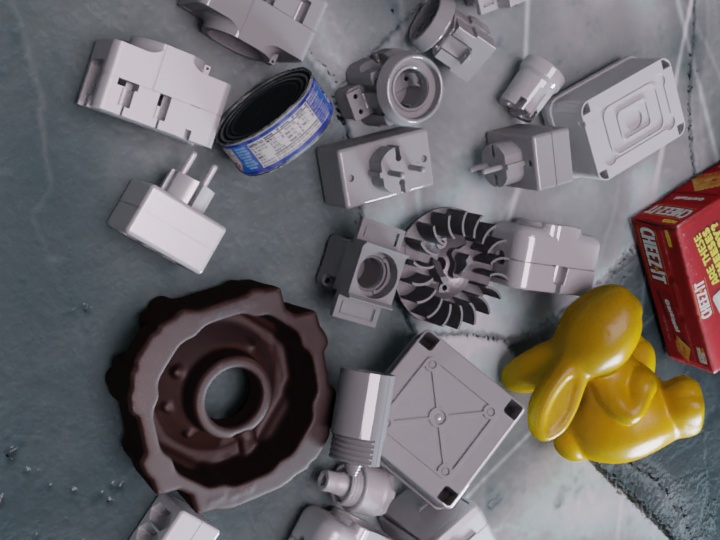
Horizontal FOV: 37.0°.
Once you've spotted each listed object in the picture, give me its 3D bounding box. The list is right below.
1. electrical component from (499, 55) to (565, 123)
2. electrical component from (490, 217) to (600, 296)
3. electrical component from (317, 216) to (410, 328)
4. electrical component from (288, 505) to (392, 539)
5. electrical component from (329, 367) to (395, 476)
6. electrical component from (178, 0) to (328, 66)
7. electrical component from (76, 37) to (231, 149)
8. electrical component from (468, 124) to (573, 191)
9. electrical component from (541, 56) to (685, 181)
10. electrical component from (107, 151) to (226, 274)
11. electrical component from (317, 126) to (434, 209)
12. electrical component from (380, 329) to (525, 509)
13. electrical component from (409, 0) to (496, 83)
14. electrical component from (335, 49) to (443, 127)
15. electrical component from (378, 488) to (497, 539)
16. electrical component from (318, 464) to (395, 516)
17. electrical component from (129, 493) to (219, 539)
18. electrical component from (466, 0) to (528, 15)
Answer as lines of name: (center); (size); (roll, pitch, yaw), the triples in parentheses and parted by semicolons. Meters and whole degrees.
electrical component: (0.147, -0.155, 0.925); (0.040, 0.040, 0.046); (38, 86, -30)
electrical component: (0.162, -0.013, 0.952); (0.095, 0.054, 0.059); (7, 96, -31)
electrical component: (0.000, 0.000, 0.853); (0.042, 0.064, 0.081); (18, 90, -31)
electrical component: (-0.012, 0.237, 0.898); (0.095, 0.054, 0.059); (32, 83, -31)
electrical component: (0.000, 0.118, 0.833); (0.043, 0.043, 0.081); (11, 87, -32)
electrical component: (-0.079, -0.188, 0.778); (0.089, 0.050, 0.055); (25, 86, -31)
electrical component: (-0.143, -0.127, 0.753); (0.089, 0.050, 0.055); (18, 90, -32)
electrical component: (0.129, -0.092, 0.909); (0.077, 0.066, 0.047); (-17, 108, -27)
electrical component: (0.226, -0.136, 0.963); (0.113, 0.057, 0.078); (-30, 113, -22)
electrical component: (-0.131, -0.048, 0.777); (0.066, 0.047, 0.076); (33, 82, -31)
electrical component: (0.022, -0.080, 0.844); (0.083, 0.076, 0.047); (-17, 108, -27)
electrical component: (0.060, 0.124, 0.891); (0.109, 0.056, 0.108); (39, 77, 2)
electrical component: (0.074, -0.188, 0.866); (0.055, 0.066, 0.048); (29, 119, -23)
electrical component: (0.028, -0.143, 0.846); (0.078, 0.057, 0.058); (-30, 113, -22)
electrical component: (0.069, 0.223, 0.918); (0.062, 0.096, 0.061); (-37, 115, -20)
electrical component: (-0.005, 0.180, 0.897); (0.062, 0.043, 0.043); (19, 90, -31)
electrical component: (-0.134, 0.221, 0.827); (0.077, 0.047, 0.065); (39, 80, -30)
electrical component: (0.116, -0.239, 0.875); (0.081, 0.064, 0.042); (-25, 111, -24)
